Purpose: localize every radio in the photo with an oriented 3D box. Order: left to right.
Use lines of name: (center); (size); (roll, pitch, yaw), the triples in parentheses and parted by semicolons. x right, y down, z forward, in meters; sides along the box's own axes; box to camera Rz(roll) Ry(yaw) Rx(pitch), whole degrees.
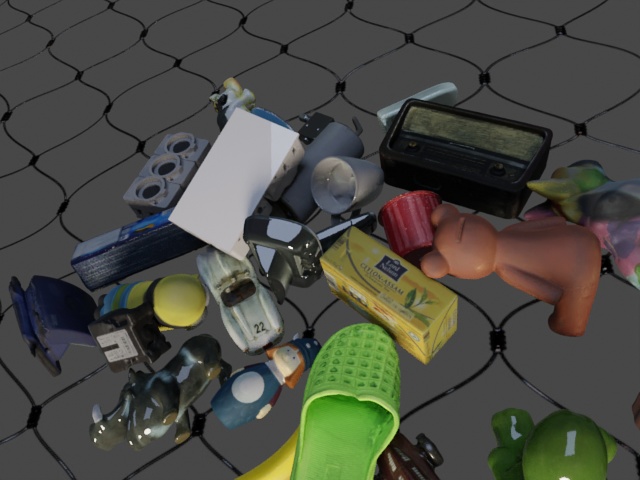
radio: (0.209, -0.124, 0.802); (0.230, 0.073, 0.131); (20, 62, 26)

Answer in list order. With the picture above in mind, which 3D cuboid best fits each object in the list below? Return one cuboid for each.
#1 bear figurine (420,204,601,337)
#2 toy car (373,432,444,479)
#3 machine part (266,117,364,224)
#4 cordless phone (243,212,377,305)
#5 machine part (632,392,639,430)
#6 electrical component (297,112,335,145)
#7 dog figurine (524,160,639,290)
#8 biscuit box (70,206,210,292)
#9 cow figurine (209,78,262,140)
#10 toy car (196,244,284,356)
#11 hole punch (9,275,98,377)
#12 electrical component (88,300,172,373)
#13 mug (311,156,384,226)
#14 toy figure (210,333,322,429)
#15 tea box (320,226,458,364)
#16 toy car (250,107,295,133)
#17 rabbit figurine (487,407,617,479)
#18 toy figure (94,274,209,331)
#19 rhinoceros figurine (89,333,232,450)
bear figurine: (0.227, 0.031, 0.653); (0.196, 0.131, 0.120); (3, 53, 17)
toy car: (0.123, 0.291, 0.548); (0.089, 0.053, 0.202); (-32, 56, -5)
machine part: (-0.008, -0.102, 0.840); (0.079, 0.079, 0.243); (27, 65, 28)
cordless phone: (-0.002, -0.003, 0.726); (0.184, 0.146, 0.089); (-26, 63, -7)
machine part: (0.416, 0.193, 0.541); (0.179, 0.056, 0.179); (-6, 54, 9)
electrical component: (-0.007, -0.190, 0.935); (0.094, 0.021, 0.063); (28, 67, 28)
dog figurine: (0.367, -0.016, 0.673); (0.219, 0.108, 0.191); (11, 62, 26)
biscuit box: (-0.272, 0.007, 0.828); (0.203, 0.062, 0.059); (-21, 32, -1)
cow figurine: (-0.153, -0.221, 0.967); (0.098, 0.068, 0.167); (-33, 53, -3)
toy car: (-0.115, 0.072, 0.756); (0.073, 0.056, 0.202); (-29, 54, -7)
hole punch: (-0.368, 0.112, 0.760); (0.092, 0.115, 0.142); (-24, 53, -14)
electrical component: (-0.257, 0.126, 0.689); (0.119, 0.074, 0.048); (-14, 13, 25)
mug: (0.050, -0.073, 0.795); (0.081, 0.109, 0.107); (10, 18, 37)
toy figure: (-0.062, 0.173, 0.675); (0.154, 0.058, 0.064); (-36, 94, -14)
tea box: (0.087, 0.068, 0.684); (0.170, 0.098, 0.068); (35, 70, 29)
toy car: (-0.104, -0.119, 0.858); (0.109, 0.102, 0.161); (34, 85, 21)
rabbit figurine: (0.209, 0.221, 0.501); (0.121, 0.170, 0.159); (17, 61, 24)
toy figure: (-0.236, 0.093, 0.742); (0.180, 0.089, 0.082); (-7, 87, 23)
rhinoceros figurine: (-0.201, 0.195, 0.681); (0.190, 0.073, 0.112); (-40, 57, -15)
